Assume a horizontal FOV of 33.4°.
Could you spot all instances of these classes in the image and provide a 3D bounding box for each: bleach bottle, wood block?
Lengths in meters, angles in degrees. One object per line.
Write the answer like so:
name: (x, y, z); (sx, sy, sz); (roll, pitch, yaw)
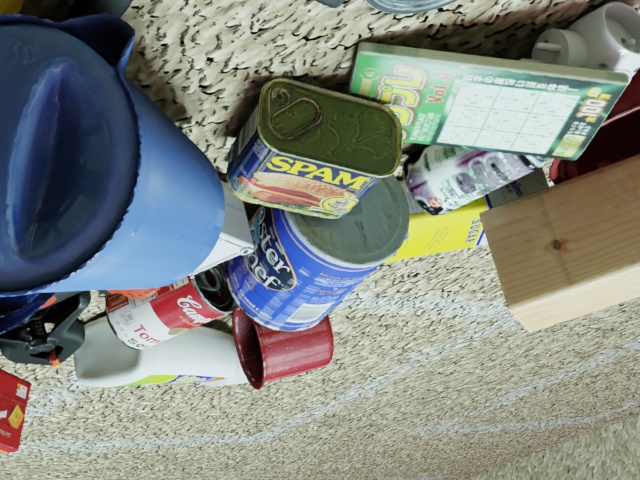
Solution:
bleach bottle: (-0.135, 0.122, 1.120); (0.103, 0.068, 0.250); (-16, 163, 31)
wood block: (0.246, -0.007, 0.855); (0.206, 0.091, 0.090); (-20, 158, 16)

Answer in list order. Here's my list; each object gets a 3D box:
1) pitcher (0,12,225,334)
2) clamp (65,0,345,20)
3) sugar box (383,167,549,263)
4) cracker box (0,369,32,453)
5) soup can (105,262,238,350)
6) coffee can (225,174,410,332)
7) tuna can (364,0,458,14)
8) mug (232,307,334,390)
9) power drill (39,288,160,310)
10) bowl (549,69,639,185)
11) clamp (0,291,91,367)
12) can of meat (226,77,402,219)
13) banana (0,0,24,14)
pitcher: (-0.138, -0.022, 0.605); (0.149, 0.145, 0.242); (-10, 174, 7)
clamp: (-0.082, -0.147, 0.512); (0.164, 0.036, 0.210); (-17, 161, 8)
sugar box: (0.107, -0.021, 0.946); (0.176, 0.048, 0.093); (-8, 158, -16)
cracker box: (-0.376, 0.129, 0.886); (0.214, 0.072, 0.164); (1, 161, 12)
soup can: (-0.130, 0.049, 0.935); (0.102, 0.068, 0.068); (-24, 157, 26)
coffee can: (-0.006, 0.001, 0.847); (0.102, 0.103, 0.140); (-4, 157, -27)
tuna can: (0.057, -0.160, 0.577); (0.086, 0.034, 0.086); (-13, 159, -5)
mug: (-0.042, 0.098, 1.109); (0.081, 0.093, 0.117); (-12, -170, -21)
power drill: (-0.226, 0.024, 0.821); (0.187, 0.057, 0.184); (-16, 159, 4)
bowl: (0.250, -0.097, 0.835); (0.162, 0.055, 0.162); (-13, 159, -5)
clamp: (-0.250, 0.080, 0.974); (0.120, 0.039, 0.171); (-11, 164, 3)
can of meat: (-0.007, -0.059, 0.736); (0.102, 0.057, 0.084); (12, 154, -18)
banana: (-0.196, -0.089, 0.590); (0.069, 0.037, 0.198); (-27, 167, -25)
